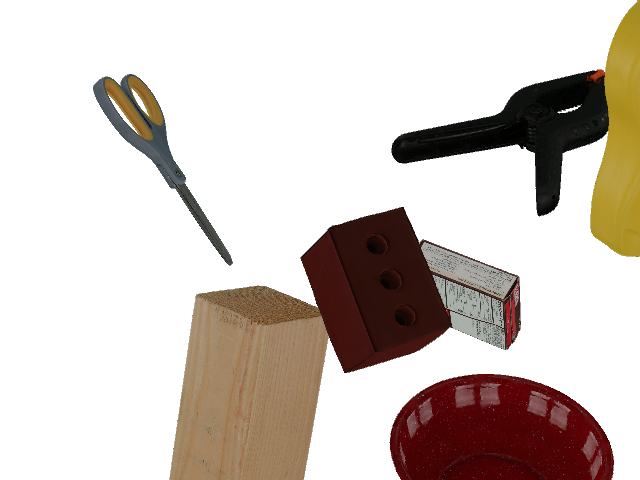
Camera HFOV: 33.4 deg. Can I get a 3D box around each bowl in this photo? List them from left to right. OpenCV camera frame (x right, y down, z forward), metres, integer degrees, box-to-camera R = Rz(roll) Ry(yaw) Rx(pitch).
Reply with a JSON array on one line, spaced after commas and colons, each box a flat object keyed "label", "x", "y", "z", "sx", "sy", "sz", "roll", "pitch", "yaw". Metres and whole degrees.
[{"label": "bowl", "x": 0.132, "y": 0.171, "z": 0.793, "sx": 0.162, "sy": 0.055, "sz": 0.162, "roll": -1, "pitch": 34, "yaw": 0}]

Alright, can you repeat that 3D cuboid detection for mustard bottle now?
[{"label": "mustard bottle", "x": 0.211, "y": -0.088, "z": 0.621, "sx": 0.096, "sy": 0.192, "sz": 0.058, "roll": -12, "pitch": 29, "yaw": -16}]

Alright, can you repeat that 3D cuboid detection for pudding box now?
[{"label": "pudding box", "x": 0.147, "y": 0.055, "z": 1.089, "sx": 0.114, "sy": 0.039, "sz": 0.090, "roll": 20, "pitch": -33, "yaw": 25}]

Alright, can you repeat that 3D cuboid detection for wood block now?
[{"label": "wood block", "x": -0.066, "y": 0.154, "z": 0.954, "sx": 0.090, "sy": 0.206, "sz": 0.090, "roll": 20, "pitch": 17, "yaw": 38}]

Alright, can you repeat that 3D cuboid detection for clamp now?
[{"label": "clamp", "x": 0.189, "y": -0.090, "z": 0.909, "sx": 0.209, "sy": 0.036, "sz": 0.165, "roll": -28, "pitch": 39, "yaw": -26}]

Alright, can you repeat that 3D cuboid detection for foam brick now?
[{"label": "foam brick", "x": 0.031, "y": 0.030, "z": 0.621, "sx": 0.052, "sy": 0.078, "sz": 0.051, "roll": -16, "pitch": -13, "yaw": -27}]

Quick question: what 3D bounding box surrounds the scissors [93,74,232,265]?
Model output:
[{"label": "scissors", "x": -0.136, "y": -0.074, "z": 0.981, "sx": 0.016, "sy": 0.201, "sz": 0.096, "roll": -28, "pitch": 26, "yaw": 20}]
